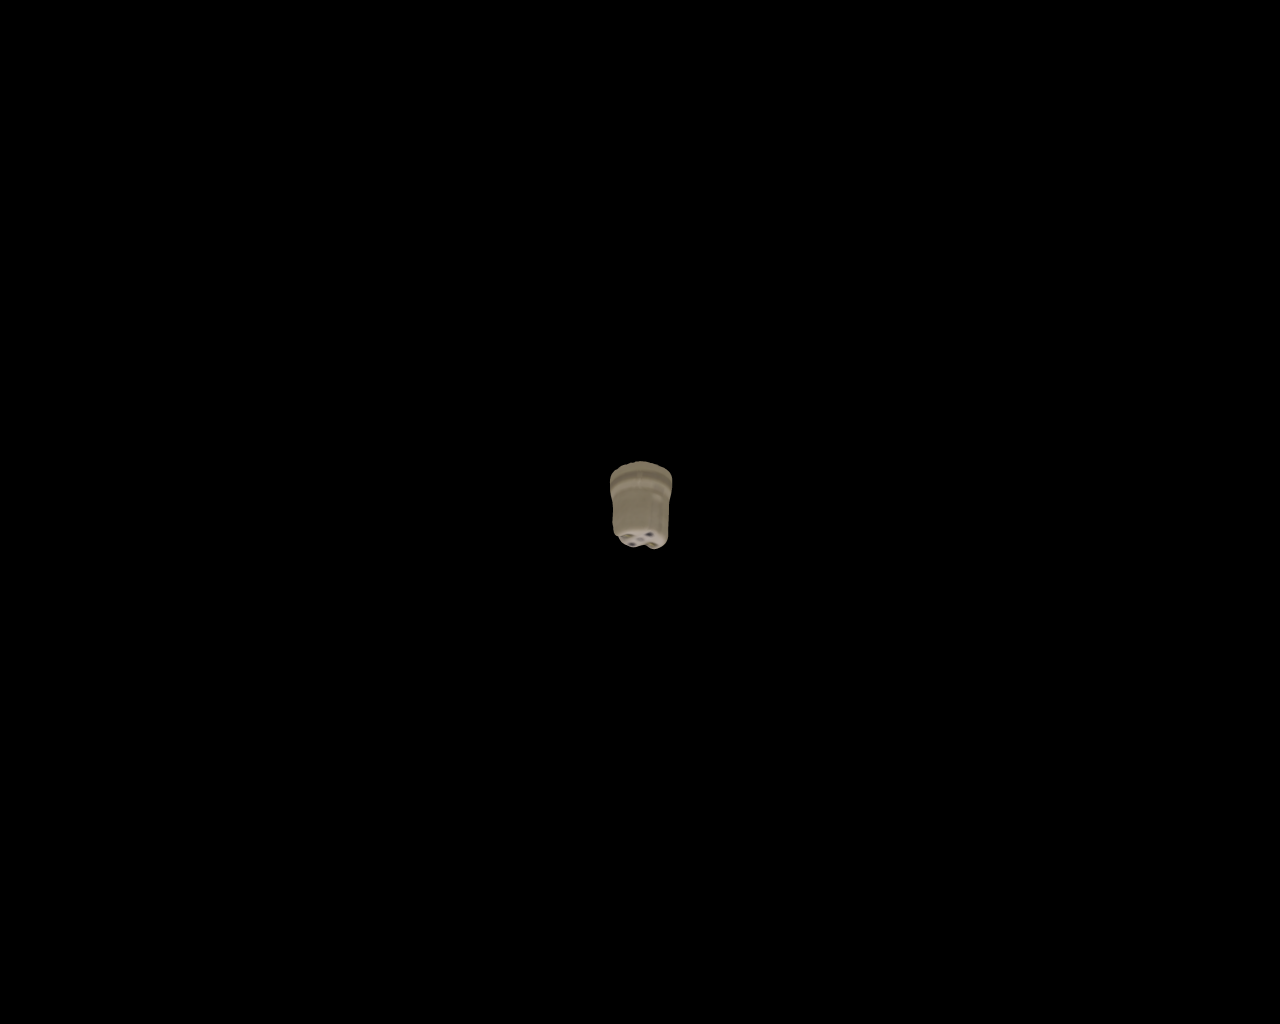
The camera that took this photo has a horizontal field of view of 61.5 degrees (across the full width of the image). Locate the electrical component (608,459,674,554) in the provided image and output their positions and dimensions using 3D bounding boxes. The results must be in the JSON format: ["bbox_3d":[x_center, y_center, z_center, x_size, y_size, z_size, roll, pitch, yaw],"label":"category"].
[{"bbox_3d":[0.001,-0.003,0.650,0.040,0.046,0.040,0,-30,0],"label":"electrical component"}]
